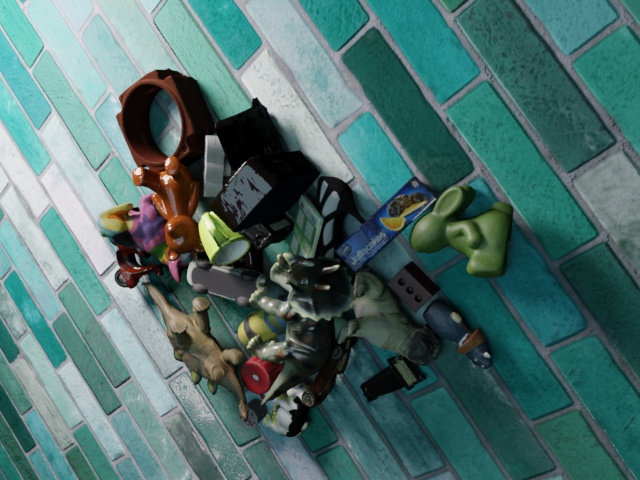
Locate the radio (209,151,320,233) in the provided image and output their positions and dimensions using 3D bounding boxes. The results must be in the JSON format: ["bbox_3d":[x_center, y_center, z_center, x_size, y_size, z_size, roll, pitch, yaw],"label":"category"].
[{"bbox_3d":[-0.097,-0.099,1.024,0.073,0.229,0.131,46,115,5],"label":"radio"}]

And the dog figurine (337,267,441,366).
[{"bbox_3d":[0.145,0.146,1.053,0.191,0.121,0.172,13,75,-9],"label":"dog figurine"}]

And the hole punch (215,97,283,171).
[{"bbox_3d":[-0.143,-0.205,1.114,0.116,0.092,0.142,-21,90,0],"label":"hole punch"}]

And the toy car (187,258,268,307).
[{"bbox_3d":[-0.200,0.090,1.162,0.202,0.056,0.073,13,100,22],"label":"toy car"}]

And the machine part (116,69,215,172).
[{"bbox_3d":[-0.348,-0.259,1.197,0.201,0.087,0.201,-22,92,29],"label":"machine part"}]

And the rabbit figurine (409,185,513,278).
[{"bbox_3d":[0.239,-0.015,0.929,0.170,0.121,0.159,7,99,23],"label":"rabbit figurine"}]

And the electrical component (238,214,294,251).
[{"bbox_3d":[-0.131,-0.048,1.119,0.134,0.115,0.058,47,114,10],"label":"electrical component"}]

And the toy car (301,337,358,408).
[{"bbox_3d":[0.025,0.270,1.134,0.053,0.089,0.202,34,115,17],"label":"toy car"}]

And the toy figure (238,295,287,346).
[{"bbox_3d":[-0.105,0.175,1.177,0.180,0.089,0.082,-29,81,32],"label":"toy figure"}]

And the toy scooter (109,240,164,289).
[{"bbox_3d":[-0.450,0.036,1.332,0.135,0.075,0.183,5,104,20],"label":"toy scooter"}]

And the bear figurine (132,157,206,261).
[{"bbox_3d":[-0.318,-0.061,1.164,0.120,0.132,0.196,-12,75,14],"label":"bear figurine"}]

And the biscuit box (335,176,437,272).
[{"bbox_3d":[0.120,-0.027,0.985,0.202,0.063,0.059,-44,86,9],"label":"biscuit box"}]

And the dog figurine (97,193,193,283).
[{"bbox_3d":[-0.390,0.010,1.248,0.191,0.108,0.219,-24,89,-14],"label":"dog figurine"}]

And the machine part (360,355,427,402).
[{"bbox_3d":[0.144,0.287,1.106,0.139,0.039,0.084,-40,91,28],"label":"machine part"}]

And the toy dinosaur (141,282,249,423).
[{"bbox_3d":[-0.299,0.233,1.256,0.472,0.105,0.198,49,144,24],"label":"toy dinosaur"}]

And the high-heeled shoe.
[{"bbox_3d":[-0.002,-0.003,1.086,0.145,0.086,0.248,43,113,15],"label":"high-heeled shoe"}]

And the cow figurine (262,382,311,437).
[{"bbox_3d":[-0.057,0.373,1.214,0.098,0.068,0.167,31,118,12],"label":"cow figurine"}]

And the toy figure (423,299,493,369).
[{"bbox_3d":[0.263,0.175,1.001,0.154,0.064,0.058,42,80,8],"label":"toy figure"}]

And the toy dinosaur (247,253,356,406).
[{"bbox_3d":[-0.033,0.180,1.041,0.192,0.131,0.404,15,119,27],"label":"toy dinosaur"}]

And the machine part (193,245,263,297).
[{"bbox_3d":[-0.209,0.047,1.219,0.180,0.056,0.179,6,104,26],"label":"machine part"}]
